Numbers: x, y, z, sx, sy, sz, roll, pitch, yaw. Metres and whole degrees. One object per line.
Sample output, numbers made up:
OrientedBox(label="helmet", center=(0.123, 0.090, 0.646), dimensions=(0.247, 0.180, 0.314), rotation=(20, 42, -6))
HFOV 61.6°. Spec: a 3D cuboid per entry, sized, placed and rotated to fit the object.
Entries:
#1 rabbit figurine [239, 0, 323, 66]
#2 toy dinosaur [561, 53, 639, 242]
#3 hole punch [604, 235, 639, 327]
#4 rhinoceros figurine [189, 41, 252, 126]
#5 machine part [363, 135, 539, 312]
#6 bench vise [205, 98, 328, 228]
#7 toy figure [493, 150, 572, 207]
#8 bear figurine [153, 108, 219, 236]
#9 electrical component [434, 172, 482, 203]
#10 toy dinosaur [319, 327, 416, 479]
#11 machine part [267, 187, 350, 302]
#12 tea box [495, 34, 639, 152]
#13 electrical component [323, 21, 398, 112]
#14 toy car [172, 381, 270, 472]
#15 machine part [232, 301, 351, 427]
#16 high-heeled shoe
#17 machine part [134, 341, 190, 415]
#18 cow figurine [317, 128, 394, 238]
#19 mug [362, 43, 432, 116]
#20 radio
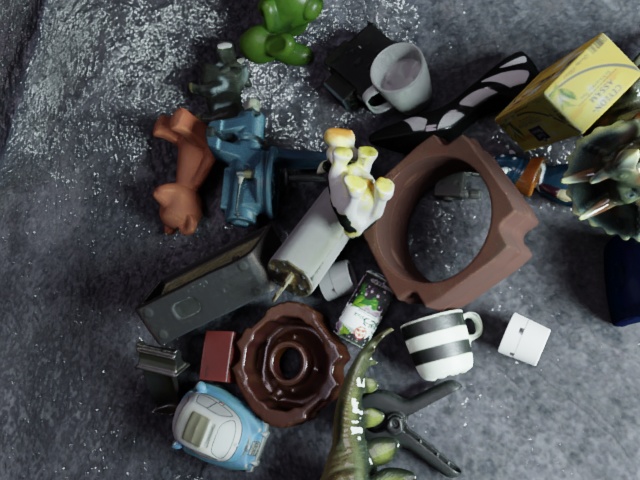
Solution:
OrientedBox(label="rabbit figurine", center=(-0.071, -0.385, 0.981), dimensions=(0.170, 0.121, 0.159), rotation=(-46, 67, 25))
OrientedBox(label="toy dinosaur", center=(0.384, -0.139, 0.647), dimensions=(0.192, 0.131, 0.405), rotation=(-25, 20, 34))
OrientedBox(label="hole punch", center=(0.383, 0.043, 0.629), dimensions=(0.092, 0.115, 0.142), rotation=(-4, 71, 31))
OrientedBox(label="rhinoceros figurine", center=(-0.179, -0.282, 0.998), dimensions=(0.112, 0.073, 0.190), rotation=(-16, 68, 20))
OrientedBox(label="machine part", center=(0.168, -0.021, 0.726), dimensions=(0.201, 0.087, 0.201), rotation=(-43, 54, 28))
OrientedBox(label="bench vise", center=(-0.065, -0.125, 0.879), dimensions=(0.241, 0.128, 0.223), rotation=(3, 64, 3))
OrientedBox(label="toy figure", center=(0.309, -0.081, 0.727), dimensions=(0.155, 0.064, 0.057), rotation=(19, 108, 29))
OrientedBox(label="bear figurine", center=(-0.251, -0.112, 0.949), dimensions=(0.120, 0.132, 0.196), rotation=(7, 70, 54))
OrientedBox(label="electrical component", center=(0.195, -0.087, 0.800), dimensions=(0.094, 0.021, 0.063), rotation=(6, 77, 25))
OrientedBox(label="toy dinosaur", center=(0.038, 0.350, 0.679), dimensions=(0.199, 0.105, 0.471), rotation=(-4, 84, 15))
OrientedBox(label="machine part", center=(-0.002, -0.002, 0.790), dimensions=(0.079, 0.079, 0.243), rotation=(16, 53, 27))
OrientedBox(label="tea box", center=(0.298, -0.174, 0.669), dimensions=(0.068, 0.169, 0.098), rotation=(45, 93, -1))
OrientedBox(label="electrical component", center=(0.074, -0.282, 0.897), dimensions=(0.134, 0.058, 0.115), rotation=(-45, 60, 4))
OrientedBox(label="toy car", center=(-0.162, 0.278, 0.793), dimensions=(0.162, 0.102, 0.109), rotation=(19, 83, 29))
OrientedBox(label="machine part", center=(-0.042, 0.183, 0.798), dimensions=(0.180, 0.056, 0.179), rotation=(-7, 72, 22))
OrientedBox(label="high-heeled shoe", center=(0.198, -0.209, 0.807), dimensions=(0.249, 0.086, 0.145), rotation=(1, 73, 17))
OrientedBox(label="machine part", center=(-0.242, 0.217, 0.837), dimensions=(0.084, 0.138, 0.039), rotation=(6, 32, 8))
OrientedBox(label="cow figurine", center=(0.041, -0.084, 0.757), dimensions=(0.068, 0.098, 0.167), rotation=(1, 42, -18))
OrientedBox(label="mug", center=(0.124, -0.231, 0.830), dimensions=(0.109, 0.107, 0.081), rotation=(-39, 61, 13))
OrientedBox(label="radio", center=(-0.166, 0.069, 0.840), dimensions=(0.230, 0.131, 0.073), rotation=(-27, 104, 14))
